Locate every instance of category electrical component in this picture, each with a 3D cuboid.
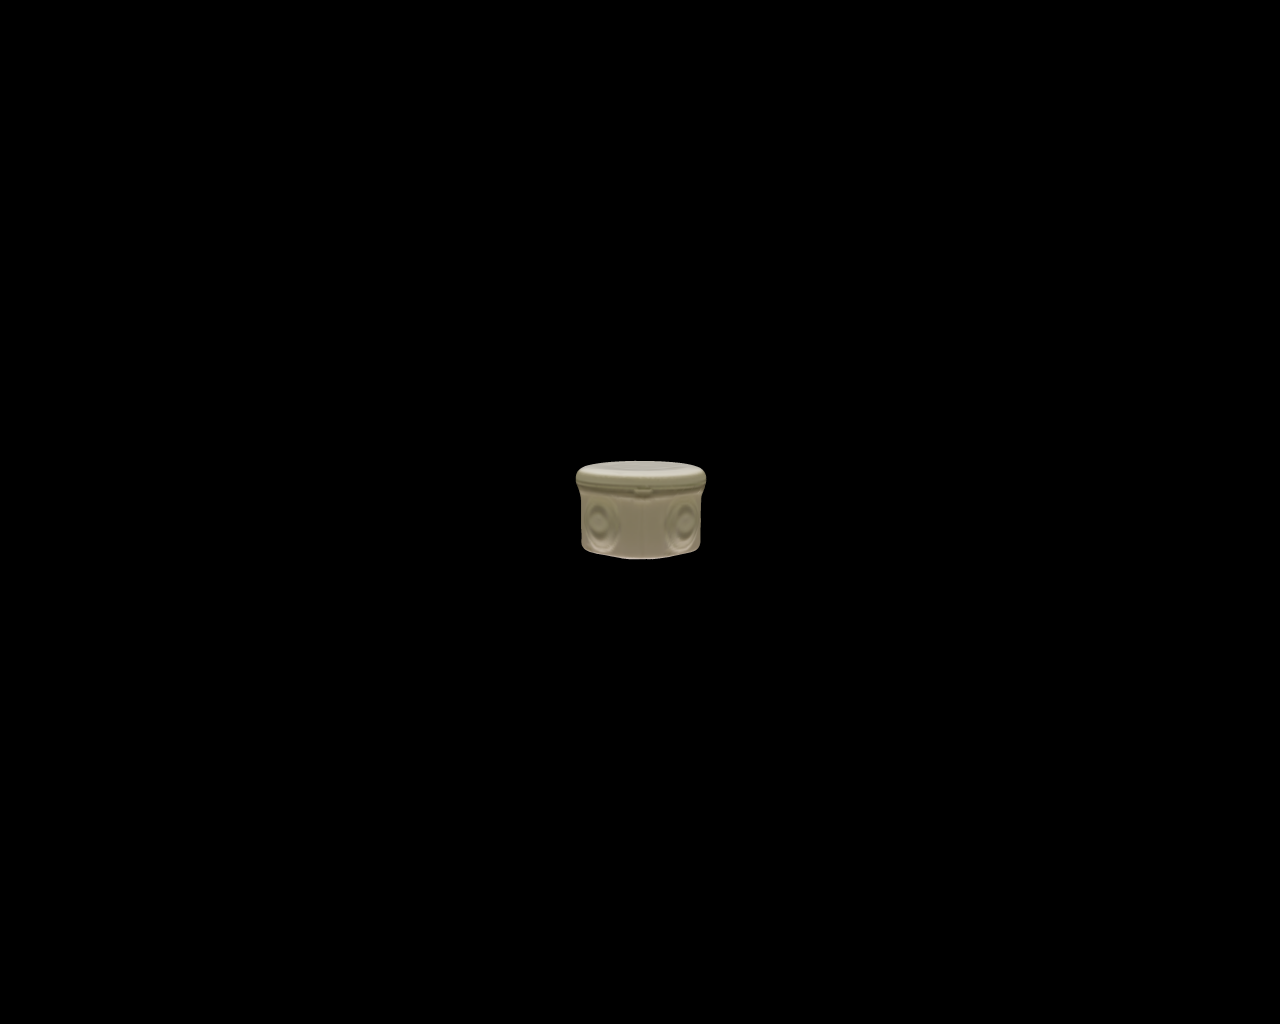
[{"bbox_3d":[0.001,-0.003,0.650,0.080,0.051,0.080,0,9,0],"label":"electrical component"}]
